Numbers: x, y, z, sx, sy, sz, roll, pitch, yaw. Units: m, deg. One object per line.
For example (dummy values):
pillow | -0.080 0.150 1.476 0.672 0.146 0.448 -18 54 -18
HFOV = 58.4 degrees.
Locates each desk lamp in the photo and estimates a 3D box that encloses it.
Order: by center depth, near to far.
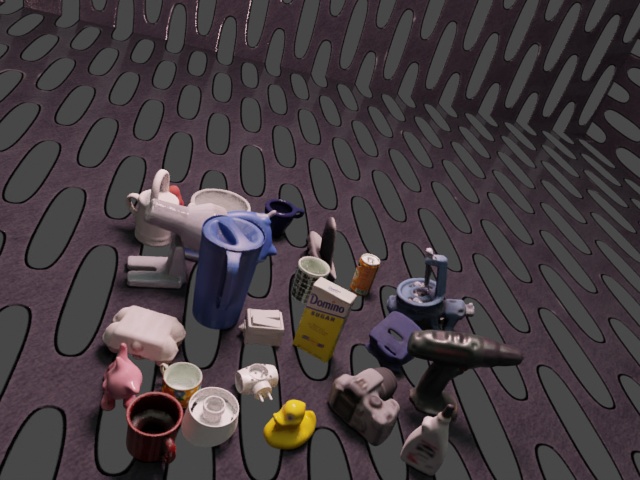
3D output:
desk lamp | -0.331 0.004 1.322 0.204 0.213 0.117 3 34 -22

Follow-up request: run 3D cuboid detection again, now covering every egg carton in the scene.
egg carton | -0.352 0.194 1.154 0.150 0.069 0.107 16 31 -2

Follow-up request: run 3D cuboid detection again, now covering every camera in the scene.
camera | 0.112 0.317 1.167 0.142 0.101 0.137 37 36 29

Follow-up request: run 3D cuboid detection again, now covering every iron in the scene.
iron | -0.235 -0.019 1.477 0.259 0.141 0.118 0 36 -27

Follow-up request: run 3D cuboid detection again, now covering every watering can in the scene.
watering can | -0.400 -0.087 1.448 0.173 0.194 0.100 5 33 -19

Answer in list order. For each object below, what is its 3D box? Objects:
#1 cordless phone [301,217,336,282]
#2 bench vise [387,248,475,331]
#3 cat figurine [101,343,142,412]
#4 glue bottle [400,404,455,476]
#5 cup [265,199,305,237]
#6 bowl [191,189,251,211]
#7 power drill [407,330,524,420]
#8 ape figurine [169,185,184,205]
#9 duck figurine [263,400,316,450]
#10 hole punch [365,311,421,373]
cordless phone | 0.014 0.005 1.522 0.094 0.185 0.147 7 33 -17
bench vise | 0.294 0.123 1.445 0.208 0.220 0.121 9 32 -14
cat figurine | -0.354 0.244 1.029 0.067 0.118 0.127 4 34 -21
glue bottle | 0.212 0.366 1.071 0.078 0.173 0.037 24 32 10
cup | -0.108 -0.057 1.644 0.118 0.095 0.091 3 34 -23
bowl | -0.281 -0.072 1.600 0.167 0.075 0.167 13 32 -8
power drill | 0.283 0.278 1.210 0.229 0.208 0.075 17 31 -2
ape figurine | -0.409 -0.109 1.577 0.076 0.092 0.077 -1 36 -28
duck figurine | -0.050 0.335 1.071 0.105 0.086 0.077 -6 39 -34
hole punch | 0.176 0.235 1.335 0.108 0.091 0.101 37 36 29
